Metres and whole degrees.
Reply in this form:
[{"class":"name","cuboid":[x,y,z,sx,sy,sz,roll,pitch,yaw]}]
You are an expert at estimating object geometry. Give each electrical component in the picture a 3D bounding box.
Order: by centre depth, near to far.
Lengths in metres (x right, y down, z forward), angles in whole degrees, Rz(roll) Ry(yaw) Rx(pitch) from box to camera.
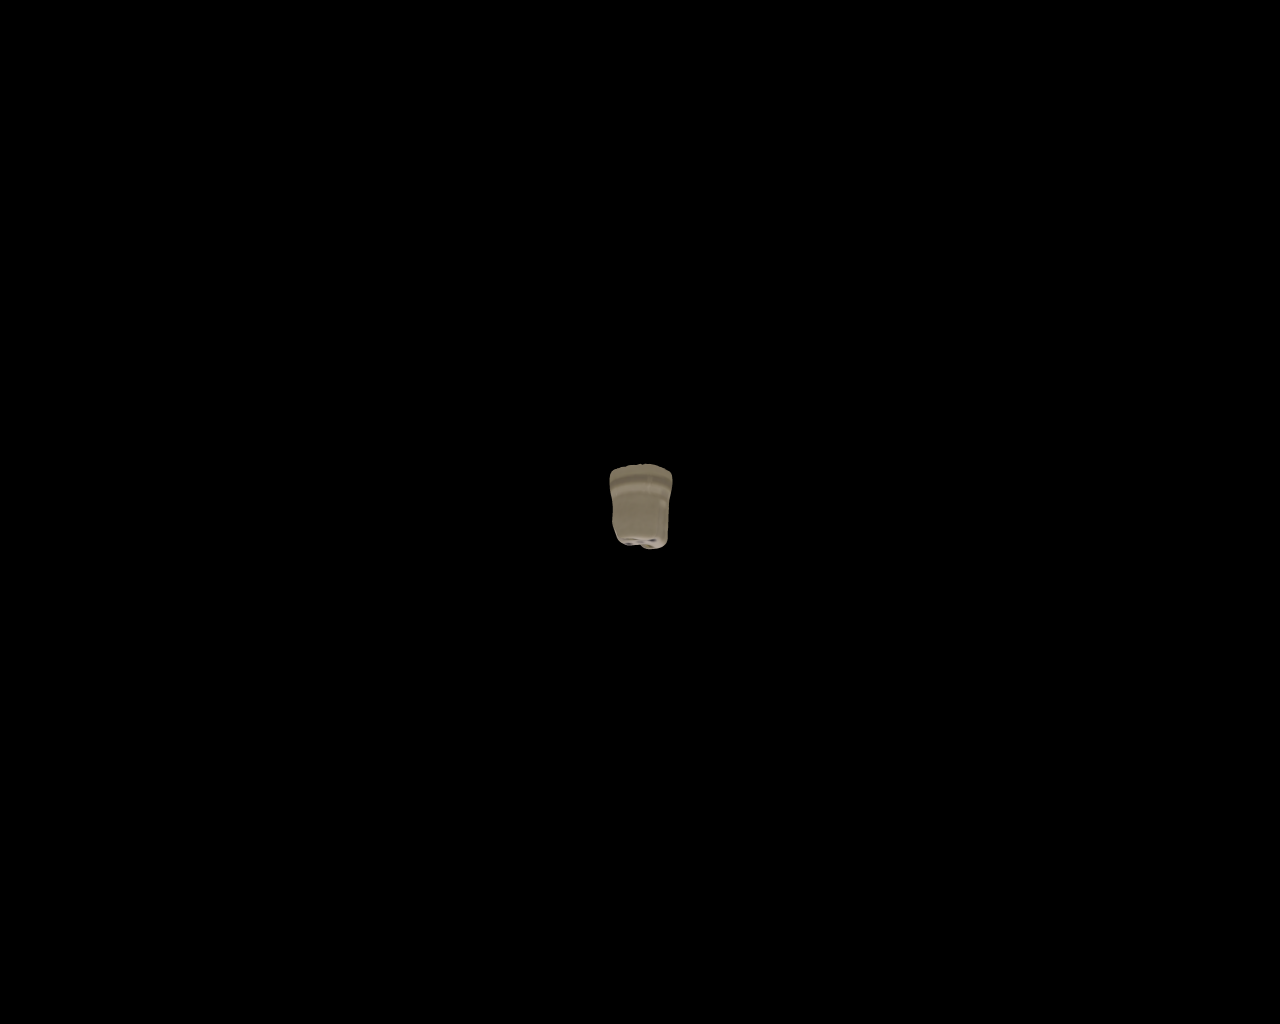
[{"class":"electrical component","cuboid":[0.001,-0.003,0.650,0.040,0.046,0.040,0,-18,0]}]
